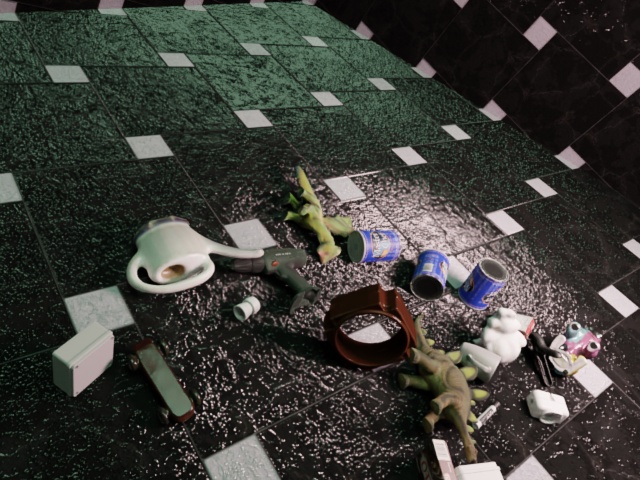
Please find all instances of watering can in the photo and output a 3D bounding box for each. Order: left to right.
[{"bbox_3d":[-0.343,0.028,1.360,0.350,0.101,0.228,-18,53,-30],"label":"watering can"}]

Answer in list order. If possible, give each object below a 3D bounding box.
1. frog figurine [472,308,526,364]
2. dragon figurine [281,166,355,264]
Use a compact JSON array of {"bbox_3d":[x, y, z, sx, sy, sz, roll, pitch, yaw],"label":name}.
[{"bbox_3d":[0.526,0.274,1.468,0.137,0.156,0.126,17,40,-8],"label":"frog figurine"},{"bbox_3d":[0.005,-0.086,1.709,0.241,0.120,0.421,29,37,-20],"label":"dragon figurine"}]
